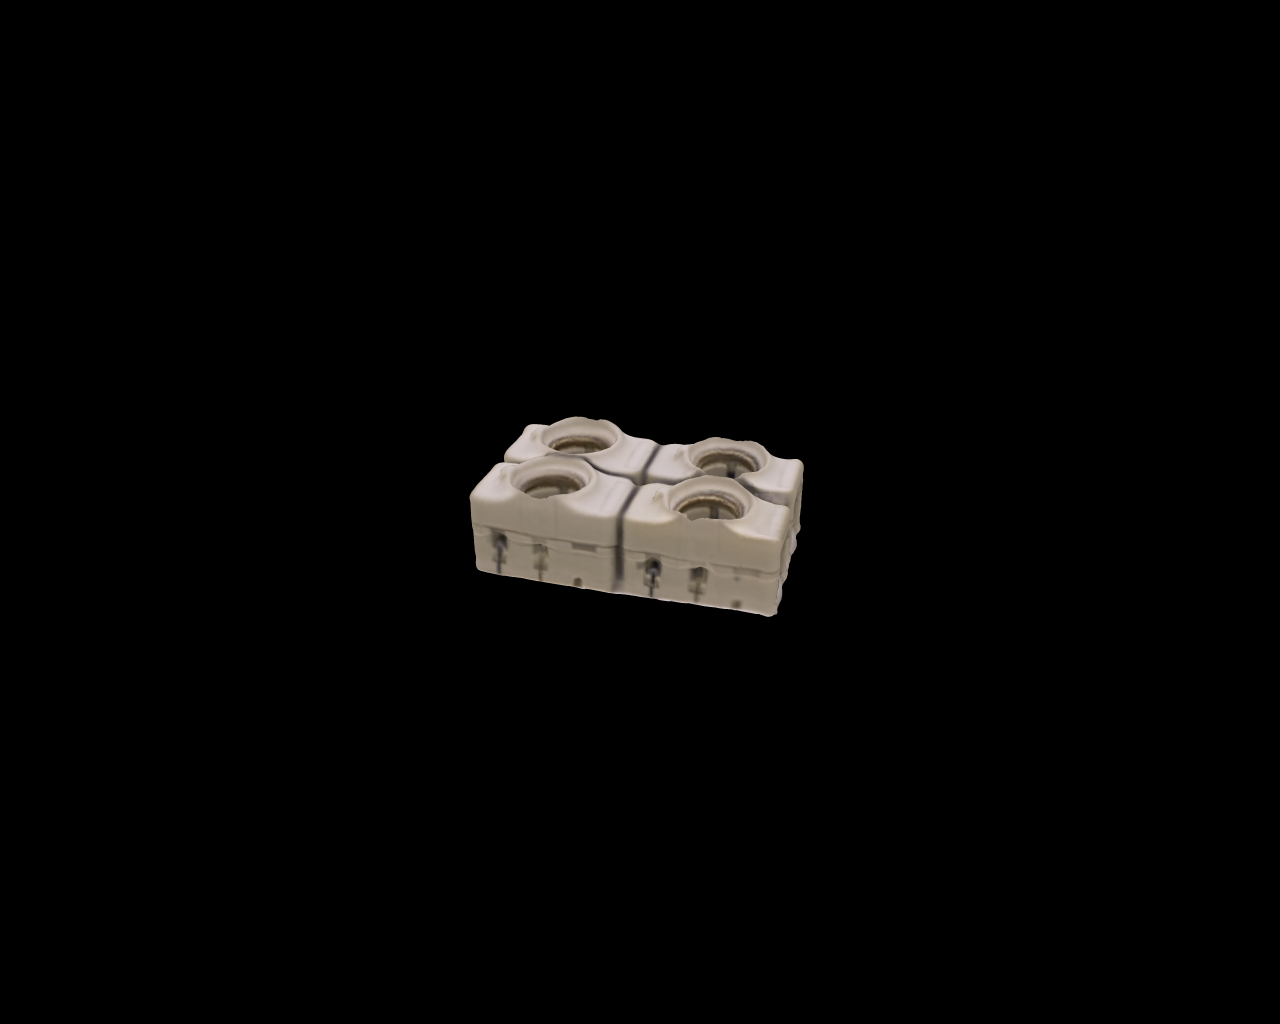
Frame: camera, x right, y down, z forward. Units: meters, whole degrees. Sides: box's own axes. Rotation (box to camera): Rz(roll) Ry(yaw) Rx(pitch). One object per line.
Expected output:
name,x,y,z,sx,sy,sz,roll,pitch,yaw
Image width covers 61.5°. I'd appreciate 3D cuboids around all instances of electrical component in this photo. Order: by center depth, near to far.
electrical component,0.001,-0.003,0.650,0.186,0.060,0.106,8,32,14
